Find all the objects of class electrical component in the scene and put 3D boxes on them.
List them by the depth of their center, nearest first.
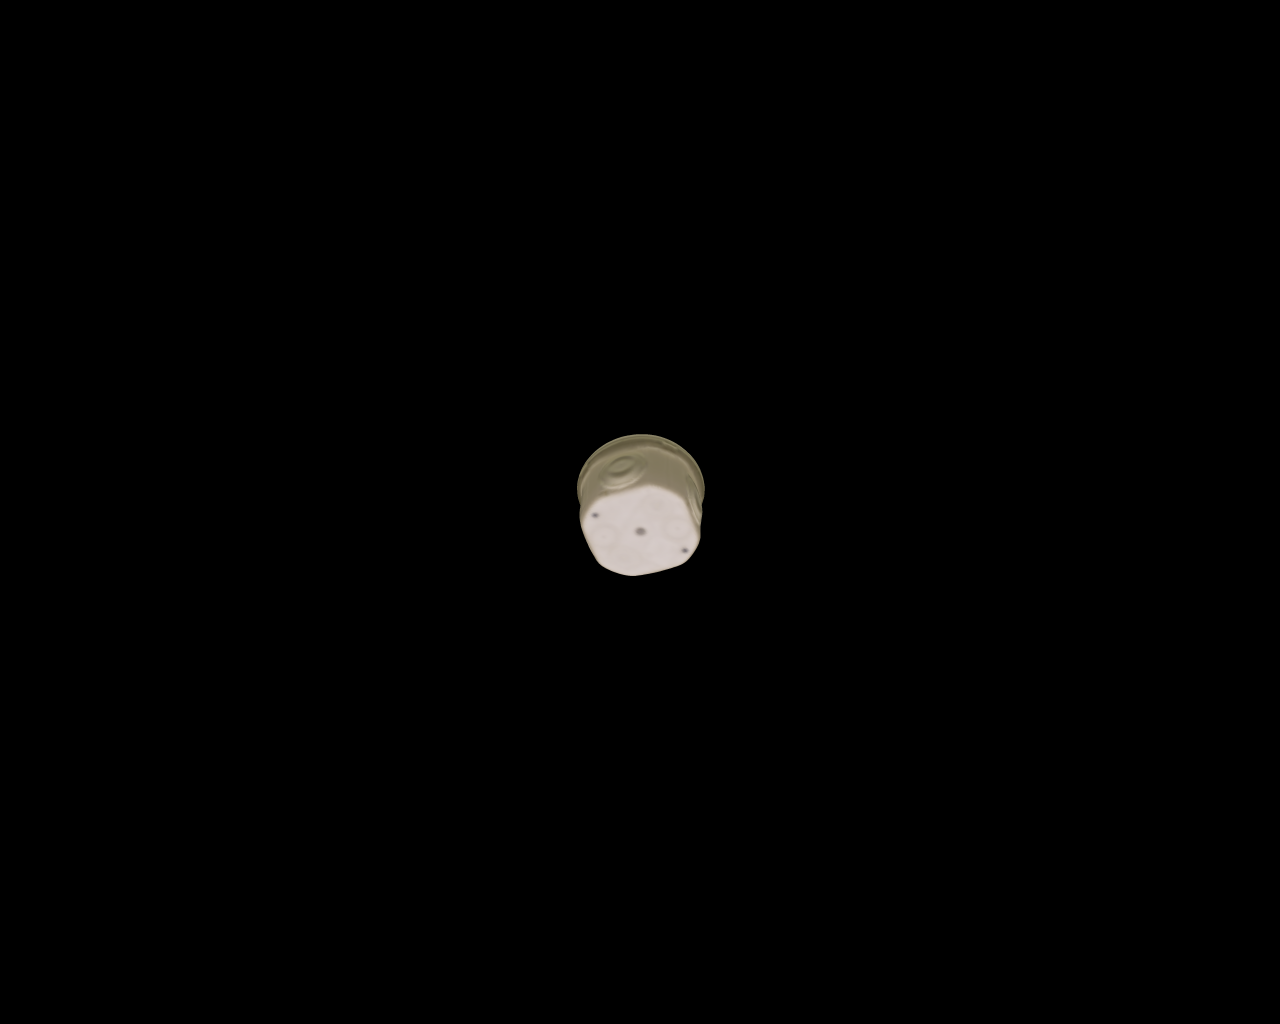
[{"bbox_3d":[0.001,-0.003,0.650,0.080,0.080,0.051,0,37,0],"label":"electrical component"}]
